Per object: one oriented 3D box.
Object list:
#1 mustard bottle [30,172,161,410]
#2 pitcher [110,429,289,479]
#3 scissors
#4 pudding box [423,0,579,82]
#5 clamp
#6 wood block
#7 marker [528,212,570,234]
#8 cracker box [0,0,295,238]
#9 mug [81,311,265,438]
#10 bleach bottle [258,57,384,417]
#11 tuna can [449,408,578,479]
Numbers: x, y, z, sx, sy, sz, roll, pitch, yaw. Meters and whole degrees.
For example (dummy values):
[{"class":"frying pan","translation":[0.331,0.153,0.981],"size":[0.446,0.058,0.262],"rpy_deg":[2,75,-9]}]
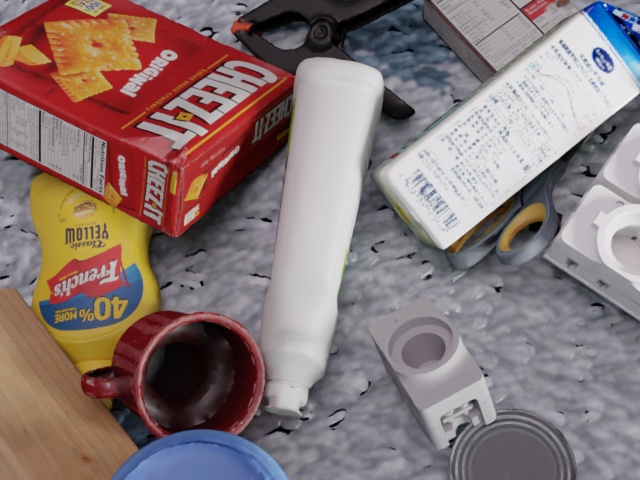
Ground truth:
[{"class":"mustard bottle","translation":[-0.169,0.036,0.807],"size":[0.096,0.058,0.191],"rpy_deg":[-7,68,2]},{"class":"pitcher","translation":[-0.042,0.195,0.628],"size":[0.145,0.243,0.149],"rpy_deg":[22,66,16]},{"class":"scissors","translation":[0.178,-0.044,0.792],"size":[0.201,0.016,0.096],"rpy_deg":[-40,24,-8]},{"class":"pudding box","translation":[0.150,-0.177,0.864],"size":[0.090,0.039,0.113],"rpy_deg":[-35,66,-5]},{"class":"clamp","translation":[0.014,-0.173,0.868],"size":[0.172,0.039,0.120],"rpy_deg":[18,82,18]},{"class":"wood block","translation":[-0.204,0.142,0.735],"size":[0.206,0.090,0.091],"rpy_deg":[47,124,21]},{"class":"marker","translation":[0.212,-0.006,0.797],"size":[0.121,0.020,0.020],"rpy_deg":[11,70,11]},{"class":"cracker box","translation":[-0.149,-0.110,0.819],"size":[0.214,0.072,0.164],"rpy_deg":[26,42,17]},{"class":"mug","translation":[-0.107,0.094,0.738],"size":[0.117,0.082,0.093],"rpy_deg":[-7,95,-26]},{"class":"bleach bottle","translation":[-0.005,0.001,0.776],"size":[0.068,0.102,0.251],"rpy_deg":[9,70,3]},{"class":"tuna can","translation":[0.131,0.161,0.732],"size":[0.086,0.034,0.086],"rpy_deg":[-3,68,6]}]
